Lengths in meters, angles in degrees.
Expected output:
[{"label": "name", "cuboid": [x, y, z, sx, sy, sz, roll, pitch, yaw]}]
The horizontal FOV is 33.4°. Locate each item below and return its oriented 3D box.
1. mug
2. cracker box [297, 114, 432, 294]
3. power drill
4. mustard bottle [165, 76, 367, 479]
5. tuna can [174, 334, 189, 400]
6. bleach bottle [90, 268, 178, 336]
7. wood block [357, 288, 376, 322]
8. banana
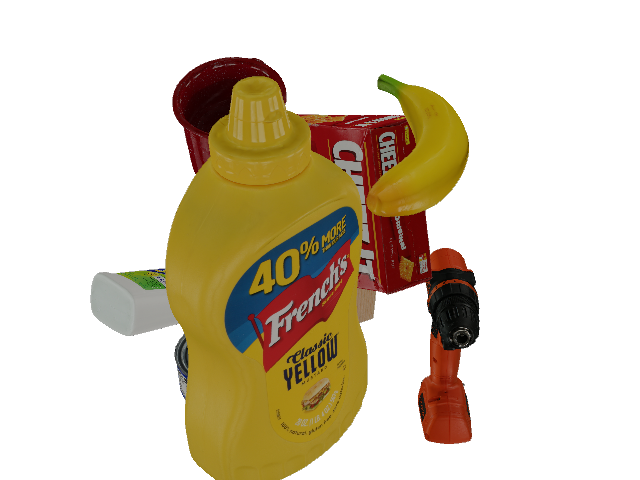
[{"label": "mug", "cuboid": [-0.069, -0.102, 0.900, 0.093, 0.117, 0.081, 10, -36, 10]}, {"label": "cracker box", "cuboid": [0.006, -0.043, 1.081, 0.071, 0.164, 0.214, -19, 18, -37]}, {"label": "power drill", "cuboid": [0.140, 0.122, 1.151, 0.057, 0.188, 0.184, 2, 23, 2]}, {"label": "mustard bottle", "cuboid": [-0.022, 0.017, 0.466, 0.096, 0.192, 0.058, -31, 45, -32]}, {"label": "tuna can", "cuboid": [-0.065, 0.093, 0.798, 0.086, 0.034, 0.086, -2, 32, 1]}, {"label": "bleach bottle", "cuboid": [-0.178, 0.068, 1.447, 0.250, 0.068, 0.103, -10, 26, -44]}, {"label": "wood block", "cuboid": [0.013, -0.003, 1.278, 0.090, 0.206, 0.090, -15, 32, -34]}, {"label": "banana", "cuboid": [0.070, -0.063, 0.746, 0.069, 0.037, 0.197, 4, 30, 2]}]
